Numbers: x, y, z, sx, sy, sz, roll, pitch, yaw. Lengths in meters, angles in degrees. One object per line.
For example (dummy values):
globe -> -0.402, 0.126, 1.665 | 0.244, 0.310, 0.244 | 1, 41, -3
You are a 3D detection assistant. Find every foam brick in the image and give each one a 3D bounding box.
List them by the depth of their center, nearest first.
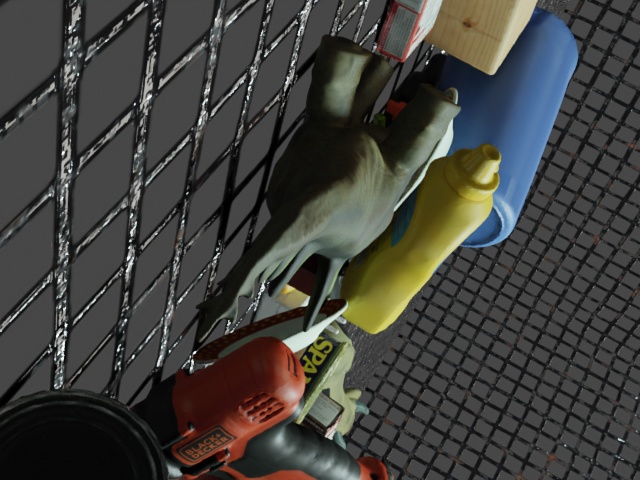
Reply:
foam brick -> -0.006, 0.001, 0.950 | 0.078, 0.051, 0.053 | -57, 168, -25

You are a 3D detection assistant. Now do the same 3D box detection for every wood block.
wood block -> 0.154, -0.253, 0.937 | 0.090, 0.091, 0.206 | -56, 170, -25

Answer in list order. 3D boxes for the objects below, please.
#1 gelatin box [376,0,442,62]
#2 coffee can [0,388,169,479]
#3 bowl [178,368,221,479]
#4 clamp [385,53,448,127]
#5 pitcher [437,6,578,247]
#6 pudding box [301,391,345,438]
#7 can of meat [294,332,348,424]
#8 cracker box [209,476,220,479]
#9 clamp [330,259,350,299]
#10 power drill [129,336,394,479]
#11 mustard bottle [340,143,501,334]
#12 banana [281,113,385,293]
gelatin box -> 0.082, -0.202, 0.885 | 0.073, 0.030, 0.089 | -54, 168, -46
coffee can -> -0.132, 0.154, 0.556 | 0.102, 0.103, 0.140 | -55, 169, -34
bowl -> -0.103, 0.180, 0.808 | 0.162, 0.055, 0.162 | -8, 90, -74
clamp -> 0.095, -0.138, 1.122 | 0.164, 0.036, 0.210 | -62, 174, 0
pitcher -> 0.170, -0.108, 1.074 | 0.145, 0.149, 0.242 | -22, -143, 48
pudding box -> -0.034, 0.178, 1.132 | 0.039, 0.113, 0.090 | -49, 165, -34
can of meat -> -0.034, 0.124, 1.055 | 0.102, 0.084, 0.057 | -53, 169, -36
cracker box -> -0.128, 0.239, 0.939 | 0.213, 0.072, 0.164 | -59, 172, -21
clamp -> 0.022, 0.021, 1.183 | 0.120, 0.039, 0.171 | -56, 165, -4
power drill -> -0.051, 0.155, 0.687 | 0.185, 0.187, 0.057 | -31, -139, 19
mustard bottle -> 0.083, -0.010, 0.832 | 0.192, 0.058, 0.096 | -54, -175, 47
banana -> 0.014, -0.029, 1.033 | 0.197, 0.037, 0.069 | -61, 150, -10
